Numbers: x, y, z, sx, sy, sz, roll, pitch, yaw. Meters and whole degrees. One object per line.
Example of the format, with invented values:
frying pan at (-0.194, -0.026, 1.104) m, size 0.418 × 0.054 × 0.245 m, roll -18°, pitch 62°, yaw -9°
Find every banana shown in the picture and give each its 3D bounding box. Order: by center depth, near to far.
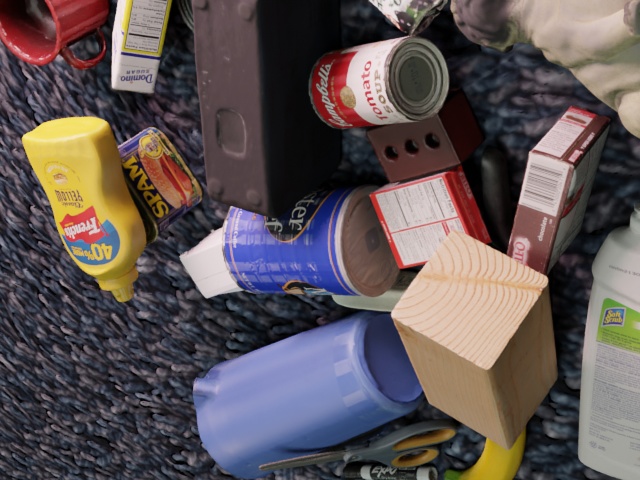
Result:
banana at (0.169, 0.197, 1.050) m, size 0.070 × 0.037 × 0.198 m, roll 28°, pitch 132°, yaw 18°

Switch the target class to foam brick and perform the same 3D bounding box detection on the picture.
foam brick at (0.089, -0.088, 0.903) m, size 0.078 × 0.051 × 0.053 m, roll -15°, pitch 109°, yaw 42°

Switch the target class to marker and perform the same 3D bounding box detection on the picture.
marker at (0.075, 0.257, 1.175) m, size 0.121 × 0.020 × 0.020 m, roll -8°, pitch 114°, yaw 40°

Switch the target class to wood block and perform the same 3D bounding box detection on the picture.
wood block at (0.136, 0.089, 0.894) m, size 0.091 × 0.090 × 0.206 m, roll 30°, pitch 163°, yaw 27°

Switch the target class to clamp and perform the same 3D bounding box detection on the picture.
clamp at (0.154, 0.000, 0.925) m, size 0.171 × 0.039 × 0.120 m, roll 48°, pitch 142°, yaw -2°

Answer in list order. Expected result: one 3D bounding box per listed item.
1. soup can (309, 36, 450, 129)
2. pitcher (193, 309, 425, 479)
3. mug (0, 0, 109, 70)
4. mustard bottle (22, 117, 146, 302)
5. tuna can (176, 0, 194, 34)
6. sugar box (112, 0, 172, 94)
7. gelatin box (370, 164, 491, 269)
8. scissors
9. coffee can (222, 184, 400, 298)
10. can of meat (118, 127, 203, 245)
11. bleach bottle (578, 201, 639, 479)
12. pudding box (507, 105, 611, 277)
soup can at (0.047, -0.127, 0.867) m, size 0.102 × 0.068 × 0.068 m, roll 3°, pitch 122°, yaw 54°
pitcher at (0.000, 0.159, 1.100) m, size 0.243 × 0.148 × 0.145 m, roll -28°, pitch 85°, yaw 41°
mug at (-0.254, -0.220, 1.048) m, size 0.117 × 0.081 × 0.093 m, roll 50°, pitch 136°, yaw -3°
mustard bottle at (-0.221, -0.024, 1.054) m, size 0.096 × 0.058 × 0.191 m, roll 1°, pitch 120°, yaw 31°
tuna can at (-0.086, -0.218, 0.957) m, size 0.086 × 0.033 × 0.086 m, roll 19°, pitch 129°, yaw 25°
sugar box at (-0.156, -0.229, 0.961) m, size 0.048 × 0.093 × 0.176 m, roll 4°, pitch 136°, yaw -14°
gelatin box at (0.095, -0.019, 0.916) m, size 0.089 × 0.030 × 0.073 m, roll -14°, pitch 103°, yaw 44°
scissors at (0.043, 0.224, 1.092) m, size 0.201 × 0.016 × 0.096 m, roll -15°, pitch 146°, yaw -1°
coffee can at (-0.007, 0.001, 1.000) m, size 0.141 × 0.102 × 0.103 m, roll 0°, pitch 119°, yaw 37°
can of meat at (-0.181, -0.057, 1.104) m, size 0.058 × 0.083 × 0.102 m, roll -23°, pitch 103°, yaw 43°
bleach bottle at (0.271, 0.085, 0.881) m, size 0.103 × 0.068 × 0.251 m, roll 12°, pitch 123°, yaw 26°
pudding box at (0.186, -0.036, 0.839) m, size 0.039 × 0.089 × 0.113 m, roll 24°, pitch 130°, yaw 20°
